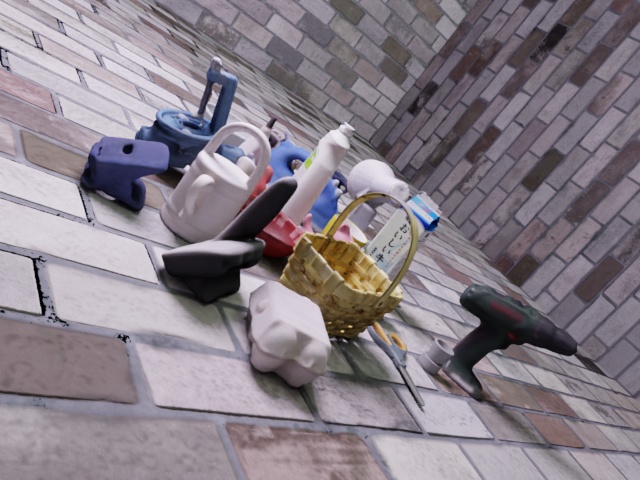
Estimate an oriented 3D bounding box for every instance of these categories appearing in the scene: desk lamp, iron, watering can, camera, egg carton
[{"bbox_3d":[0.119,-0.077,1.389,0.118,0.213,0.203,30,18,-27],"label":"desk lamp"},{"bbox_3d":[-0.033,-0.128,1.327,0.258,0.141,0.119,40,16,6],"label":"iron"},{"bbox_3d":[-0.150,-0.095,0.878,0.101,0.194,0.172,33,17,-18],"label":"watering can"},{"bbox_3d":[-0.113,-0.230,1.503,0.143,0.100,0.137,40,16,5],"label":"camera"},{"bbox_3d":[-0.046,0.118,0.749,0.107,0.069,0.150,31,17,-24],"label":"egg carton"}]

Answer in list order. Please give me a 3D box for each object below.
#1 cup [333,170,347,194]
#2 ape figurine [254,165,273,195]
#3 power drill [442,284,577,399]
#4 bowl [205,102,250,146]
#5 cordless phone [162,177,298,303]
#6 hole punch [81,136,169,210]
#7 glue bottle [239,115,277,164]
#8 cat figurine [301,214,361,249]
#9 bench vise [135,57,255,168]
[{"bbox_3d":[0.018,-0.148,1.578,0.117,0.095,0.092,42,16,12],"label":"cup"},{"bbox_3d":[-0.127,-0.115,1.170,0.077,0.092,0.076,47,18,27],"label":"ape figurine"},{"bbox_3d":[0.345,0.204,1.119,0.229,0.208,0.076,40,16,7],"label":"power drill"},{"bbox_3d":[-0.224,-0.251,1.365,0.168,0.074,0.167,35,16,-11],"label":"bowl"},{"bbox_3d":[-0.111,-0.017,0.765,0.094,0.185,0.148,40,16,6],"label":"cordless phone"},{"bbox_3d":[-0.279,-0.111,0.827,0.101,0.091,0.108,30,18,-28],"label":"hole punch"},{"bbox_3d":[-0.140,-0.187,1.194,0.037,0.173,0.078,44,17,20],"label":"glue bottle"},{"bbox_3d":[0.010,0.004,1.099,0.128,0.117,0.067,39,16,1],"label":"cat figurine"},{"bbox_3d":[-0.198,-0.209,1.040,0.208,0.219,0.121,20,24,-49],"label":"bench vise"}]
